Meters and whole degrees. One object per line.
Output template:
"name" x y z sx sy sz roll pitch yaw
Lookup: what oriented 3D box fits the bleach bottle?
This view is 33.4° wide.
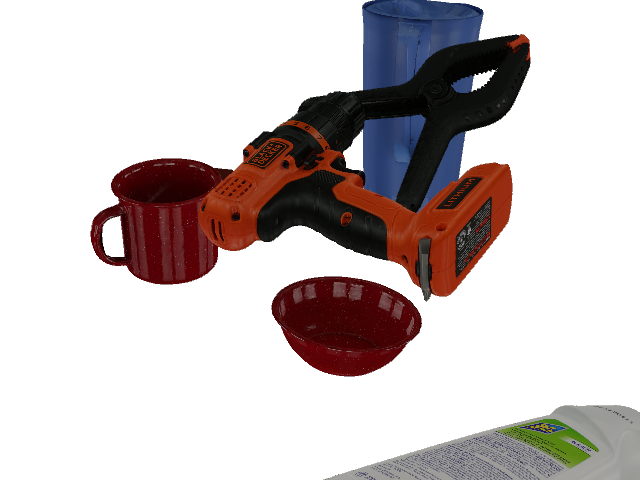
"bleach bottle" 0.117 0.142 0.592 0.250 0.068 0.103 -11 22 -33

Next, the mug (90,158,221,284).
"mug" -0.140 -0.012 0.913 0.117 0.081 0.093 -19 34 -30

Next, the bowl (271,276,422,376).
"bowl" 0.026 0.099 1.151 0.162 0.055 0.162 5 25 -2

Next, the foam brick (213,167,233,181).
"foam brick" -0.133 -0.047 1.164 0.078 0.051 0.053 3 28 -8

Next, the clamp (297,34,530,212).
"clamp" 0.104 -0.112 0.933 0.210 0.165 0.036 -27 -38 -8

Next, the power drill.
"power drill" 0.035 -0.038 0.749 0.188 0.057 0.184 16 44 29

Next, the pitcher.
"pitcher" 0.105 -0.146 1.206 0.149 0.243 0.145 -12 26 -31
